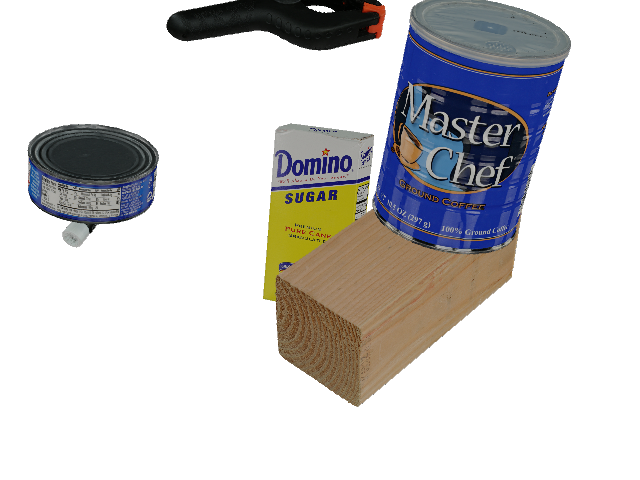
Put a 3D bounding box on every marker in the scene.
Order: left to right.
[{"bbox_3d":[-0.191,-0.038,0.957,0.020,0.020,0.121,0,39,29],"label":"marker"}]

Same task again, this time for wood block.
[{"bbox_3d":[0.067,0.031,0.883,0.091,0.090,0.205,30,48,32],"label":"wood block"}]

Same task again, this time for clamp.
[{"bbox_3d":[-0.033,-0.202,0.865,0.171,0.120,0.039,7,-27,-5],"label":"clamp"}]

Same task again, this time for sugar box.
[{"bbox_3d":[-0.003,-0.022,1.055,0.093,0.176,0.048,9,16,21],"label":"sugar box"}]

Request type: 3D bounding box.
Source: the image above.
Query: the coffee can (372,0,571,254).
[{"bbox_3d":[0.097,-0.077,0.706,0.102,0.140,0.103,7,31,-5],"label":"coffee can"}]

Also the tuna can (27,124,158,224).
[{"bbox_3d":[-0.153,-0.045,0.717,0.086,0.034,0.086,7,29,-4],"label":"tuna can"}]
